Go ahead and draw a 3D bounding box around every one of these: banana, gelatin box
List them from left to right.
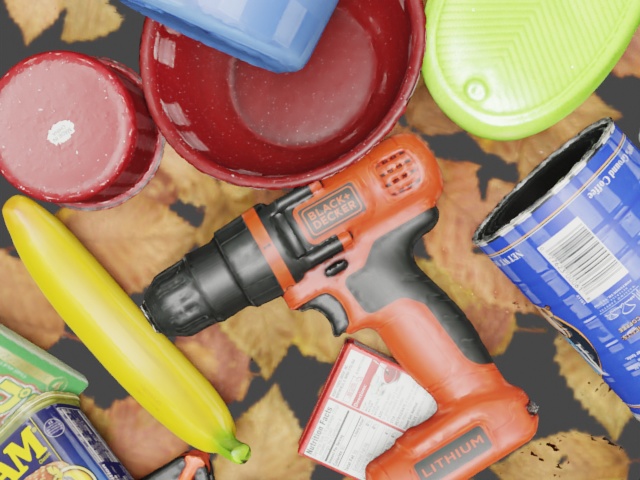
[{"bbox_3d":[-0.110,0.054,0.614,0.198,0.070,0.037,45,60,5],"label":"banana"},{"bbox_3d":[0.041,0.109,0.635,0.089,0.030,0.073,24,92,1],"label":"gelatin box"}]

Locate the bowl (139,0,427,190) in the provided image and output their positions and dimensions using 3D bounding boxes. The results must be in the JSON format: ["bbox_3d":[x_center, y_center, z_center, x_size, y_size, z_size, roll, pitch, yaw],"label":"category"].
[{"bbox_3d":[-0.017,-0.101,0.598,0.162,0.055,0.162,-3,79,14],"label":"bowl"}]

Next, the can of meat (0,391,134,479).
[{"bbox_3d":[-0.157,0.152,0.606,0.102,0.057,0.084,-45,70,4],"label":"can of meat"}]

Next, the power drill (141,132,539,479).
[{"bbox_3d":[0.018,0.057,0.590,0.184,0.057,0.187,-30,86,-1],"label":"power drill"}]

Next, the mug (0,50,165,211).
[{"bbox_3d":[-0.149,-0.067,0.598,0.117,0.081,0.093,25,92,-2],"label":"mug"}]

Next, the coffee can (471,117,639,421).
[{"bbox_3d":[0.170,0.017,0.596,0.103,0.103,0.140,-43,92,1],"label":"coffee can"}]

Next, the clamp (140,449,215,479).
[{"bbox_3d":[-0.114,0.204,0.634,0.120,0.039,0.171,14,86,-6],"label":"clamp"}]

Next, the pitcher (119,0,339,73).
[{"bbox_3d":[-0.020,-0.215,0.518,0.144,0.149,0.243,21,95,-36],"label":"pitcher"}]
